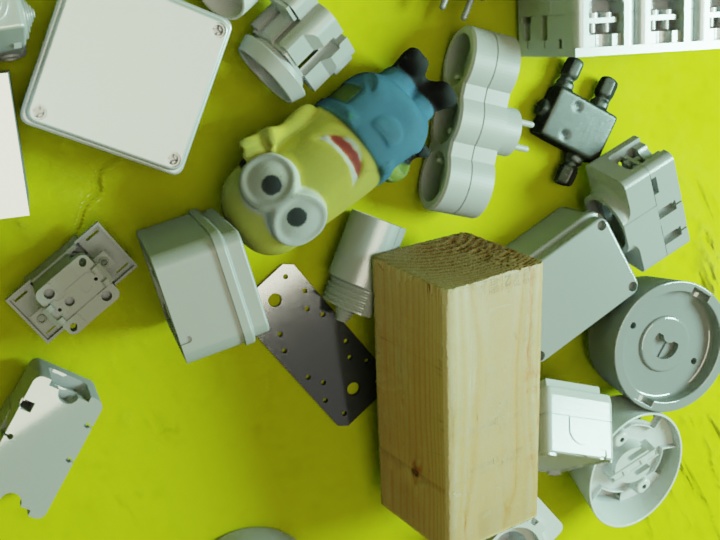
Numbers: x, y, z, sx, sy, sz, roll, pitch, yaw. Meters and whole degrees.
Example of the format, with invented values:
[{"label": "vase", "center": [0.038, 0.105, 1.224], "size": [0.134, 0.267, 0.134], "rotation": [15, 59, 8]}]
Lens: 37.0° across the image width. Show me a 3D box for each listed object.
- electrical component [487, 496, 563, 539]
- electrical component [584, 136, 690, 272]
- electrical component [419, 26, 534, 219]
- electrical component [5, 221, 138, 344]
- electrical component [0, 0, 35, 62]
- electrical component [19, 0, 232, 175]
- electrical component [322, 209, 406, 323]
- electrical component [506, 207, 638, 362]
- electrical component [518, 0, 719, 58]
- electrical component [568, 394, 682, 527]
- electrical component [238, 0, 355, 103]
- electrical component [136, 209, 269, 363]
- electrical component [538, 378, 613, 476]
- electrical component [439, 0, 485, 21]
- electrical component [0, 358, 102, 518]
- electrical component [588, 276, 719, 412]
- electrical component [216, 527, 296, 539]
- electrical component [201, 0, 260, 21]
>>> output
[{"label": "electrical component", "center": [0.113, 0.219, 0.875], "size": [0.089, 0.056, 0.050], "rotation": [-44, 111, -7]}, {"label": "electrical component", "center": [0.217, -0.050, 0.851], "size": [0.056, 0.050, 0.089], "rotation": [-32, 126, -11]}, {"label": "electrical component", "center": [0.097, -0.106, 0.806], "size": [0.074, 0.052, 0.138], "rotation": [9, 97, -21]}, {"label": "electrical component", "center": [-0.191, 0.011, 0.720], "size": [0.081, 0.064, 0.042], "rotation": [-43, 112, -8]}, {"label": "electrical component", "center": [-0.248, -0.153, 0.649], "size": [0.100, 0.100, 0.048], "rotation": [-13, 92, -17]}, {"label": "electrical component", "center": [-0.155, -0.132, 0.708], "size": [0.109, 0.056, 0.108], "rotation": [19, 94, -22]}, {"label": "electrical component", "center": [0.000, 0.000, 0.797], "size": [0.043, 0.043, 0.081], "rotation": [19, 94, -22]}, {"label": "electrical component", "center": [0.152, 0.011, 0.847], "size": [0.113, 0.057, 0.078], "rotation": [-35, 110, -10]}, {"label": "electrical component", "center": [0.204, -0.195, 0.807], "size": [0.150, 0.089, 0.061], "rotation": [-7, 103, -18]}, {"label": "electrical component", "center": [0.220, 0.156, 0.893], "size": [0.099, 0.064, 0.099], "rotation": [-7, 115, -16]}, {"label": "electrical component", "center": [-0.046, -0.153, 0.740], "size": [0.057, 0.058, 0.078], "rotation": [-46, 144, -5]}, {"label": "electrical component", "center": [-0.107, 0.007, 0.723], "size": [0.057, 0.113, 0.078], "rotation": [-20, 107, -12]}, {"label": "electrical component", "center": [0.149, 0.126, 0.857], "size": [0.062, 0.096, 0.061], "rotation": [11, 69, -21]}, {"label": "electrical component", "center": [0.081, -0.220, 0.781], "size": [0.083, 0.047, 0.075], "rotation": [21, 93, -22]}, {"label": "electrical component", "center": [-0.220, 0.112, 0.733], "size": [0.050, 0.056, 0.089], "rotation": [28, 90, -23]}, {"label": "electrical component", "center": [0.240, 0.056, 0.886], "size": [0.108, 0.060, 0.108], "rotation": [-4, 102, -19]}, {"label": "electrical component", "center": [-0.076, 0.256, 0.811], "size": [0.108, 0.060, 0.108], "rotation": [-4, 102, -19]}, {"label": "electrical component", "center": [-0.070, -0.209, 0.724], "size": [0.043, 0.043, 0.081], "rotation": [53, 57, -21]}]
